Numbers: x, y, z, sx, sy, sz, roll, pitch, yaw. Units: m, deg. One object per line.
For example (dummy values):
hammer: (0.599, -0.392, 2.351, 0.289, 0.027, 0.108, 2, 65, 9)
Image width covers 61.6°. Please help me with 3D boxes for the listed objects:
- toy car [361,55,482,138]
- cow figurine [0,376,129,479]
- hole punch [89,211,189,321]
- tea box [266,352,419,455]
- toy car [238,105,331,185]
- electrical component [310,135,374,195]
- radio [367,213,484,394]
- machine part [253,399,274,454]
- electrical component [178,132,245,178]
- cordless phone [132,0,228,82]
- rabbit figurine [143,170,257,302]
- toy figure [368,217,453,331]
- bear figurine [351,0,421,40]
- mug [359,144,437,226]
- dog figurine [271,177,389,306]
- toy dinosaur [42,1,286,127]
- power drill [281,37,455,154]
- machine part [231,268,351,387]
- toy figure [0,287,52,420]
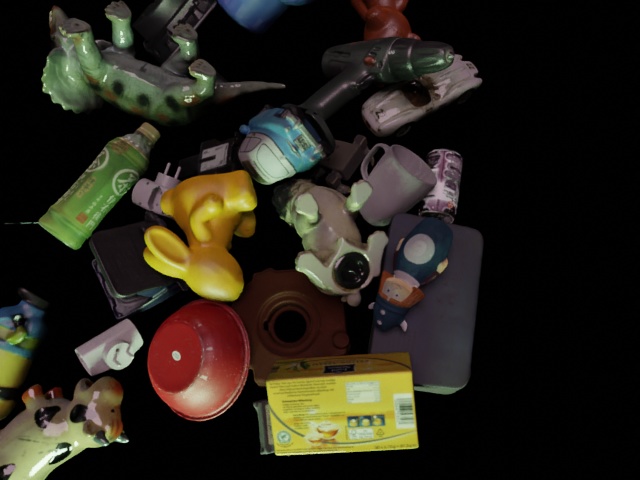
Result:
toy car: (0.161, -0.228, 0.849, 0.202, 0.056, 0.073, -29, 70, -6)
cow figurine: (-0.340, 0.252, 0.696, 0.195, 0.085, 0.127, -42, 73, -8)
hole punch: (-0.263, 0.042, 0.777, 0.116, 0.092, 0.142, -18, 64, -35)
tea box: (0.028, 0.193, 0.639, 0.170, 0.068, 0.098, -4, 97, 7)
toy car: (-0.062, -0.126, 0.772, 0.103, 0.162, 0.109, -45, 115, -10)
electrical component: (0.036, -0.114, 0.826, 0.078, 0.045, 0.102, 14, 66, 39)
radio: (0.142, 0.086, 0.729, 0.131, 0.073, 0.229, 9, 72, 6)
machine part: (-0.015, 0.233, 0.705, 0.139, 0.039, 0.084, -13, 61, 1)
electrical component: (-0.162, -0.114, 0.832, 0.119, 0.047, 0.075, -14, 64, 30)
cordless phone: (-0.201, -0.326, 0.896, 0.184, 0.088, 0.146, 43, 95, 7)
rabbit figurine: (-0.154, 0.001, 0.729, 0.162, 0.122, 0.173, -3, 68, -22)
toy figure: (0.112, 0.043, 0.678, 0.064, 0.057, 0.154, 17, 69, 52)
bear figurine: (0.093, -0.386, 0.881, 0.120, 0.131, 0.196, -13, 62, 31)
mug: (0.095, -0.079, 0.774, 0.110, 0.081, 0.107, 50, 120, 21)
dog figurine: (0.002, -0.005, 0.744, 0.121, 0.191, 0.172, -2, 94, -17)
toy dinosaur: (-0.269, -0.245, 0.848, 0.405, 0.192, 0.131, 23, 56, -4)
power drill: (0.054, -0.225, 0.791, 0.207, 0.085, 0.232, -50, 41, -11)
machine part: (-0.041, 0.119, 0.738, 0.179, 0.056, 0.179, -2, 69, 5)
toy figure: (-0.433, 0.159, 0.740, 0.089, 0.082, 0.180, 21, 71, 13)
